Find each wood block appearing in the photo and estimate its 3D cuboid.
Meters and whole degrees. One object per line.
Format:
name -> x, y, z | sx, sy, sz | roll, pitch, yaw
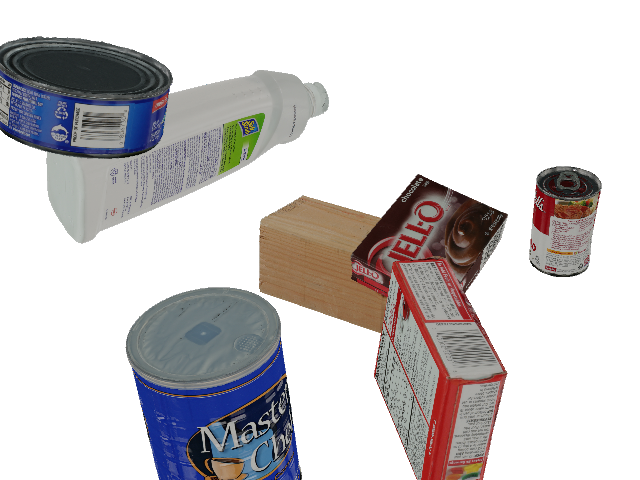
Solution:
wood block -> 0.043, 0.030, 1.137 | 0.206, 0.091, 0.090 | 17, 30, 28

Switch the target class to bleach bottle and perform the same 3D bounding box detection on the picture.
bleach bottle -> -0.103, -0.084, 0.907 | 0.250, 0.068, 0.103 | -21, -32, -29

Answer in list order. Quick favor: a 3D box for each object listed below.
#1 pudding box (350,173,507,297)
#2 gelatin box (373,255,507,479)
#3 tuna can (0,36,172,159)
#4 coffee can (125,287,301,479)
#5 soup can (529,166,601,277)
pudding box -> 0.091, 0.005, 0.898 | 0.090, 0.039, 0.113 | 27, 54, 21
gelatin box -> 0.053, 0.061, 0.492 | 0.030, 0.073, 0.089 | -3, 34, -13
tuna can -> -0.118, -0.071, 0.526 | 0.086, 0.034, 0.086 | 10, 25, -5
coffee can -> -0.071, 0.118, 0.737 | 0.103, 0.140, 0.103 | -5, 32, 3
soup can -> 0.264, -0.020, 1.155 | 0.068, 0.102, 0.068 | -1, 34, 1
